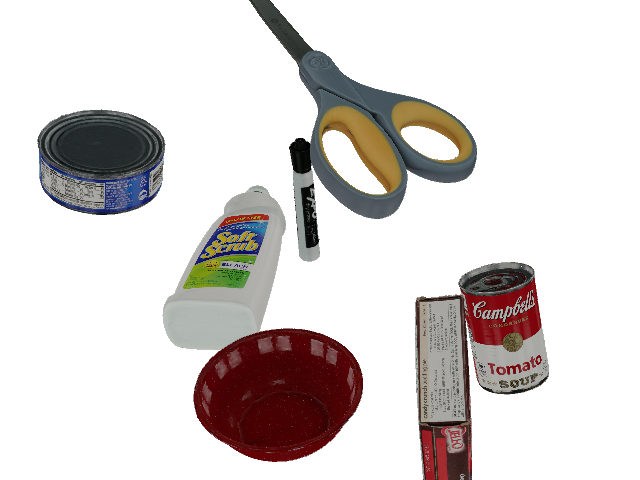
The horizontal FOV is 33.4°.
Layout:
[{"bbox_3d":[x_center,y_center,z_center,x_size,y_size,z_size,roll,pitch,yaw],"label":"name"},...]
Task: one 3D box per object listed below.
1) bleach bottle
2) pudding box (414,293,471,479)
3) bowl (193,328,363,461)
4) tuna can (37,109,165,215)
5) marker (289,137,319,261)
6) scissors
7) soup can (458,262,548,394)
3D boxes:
[{"bbox_3d":[-0.097,0.017,1.189,0.102,0.068,0.250,1,35,7],"label":"bleach bottle"},{"bbox_3d":[0.088,0.109,0.759,0.039,0.113,0.090,-3,-43,5],"label":"pudding box"},{"bbox_3d":[-0.037,0.157,1.019,0.162,0.055,0.162,-5,37,3],"label":"bowl"},{"bbox_3d":[-0.151,-0.054,0.737,0.086,0.034,0.086,6,36,-5],"label":"tuna can"},{"bbox_3d":[-0.013,-0.035,0.926,0.020,0.121,0.020,-3,36,2],"label":"marker"},{"bbox_3d":[0.019,-0.088,0.582,0.096,0.202,0.016,-4,-42,-16],"label":"scissors"},{"bbox_3d":[0.167,0.079,0.968,0.068,0.102,0.068,-11,18,4],"label":"soup can"}]
